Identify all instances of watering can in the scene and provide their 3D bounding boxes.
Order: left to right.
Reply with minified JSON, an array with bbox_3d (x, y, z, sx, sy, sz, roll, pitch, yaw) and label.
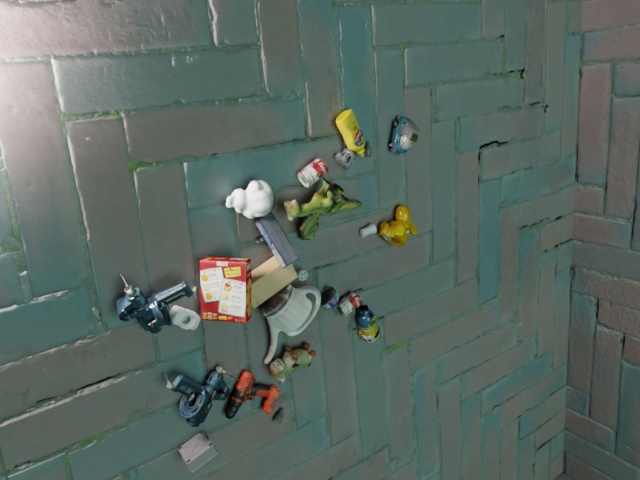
[{"bbox_3d":[-0.142,0.301,1.957,0.349,0.105,0.221,-49,125,-7],"label":"watering can"}]

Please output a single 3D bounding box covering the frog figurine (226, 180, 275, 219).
[{"bbox_3d":[-0.239,-0.142,1.787,0.160,0.124,0.135,-1,121,-46],"label":"frog figurine"}]

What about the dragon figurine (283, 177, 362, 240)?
[{"bbox_3d":[0.006,-0.100,1.984,0.241,0.124,0.407,-51,146,11],"label":"dragon figurine"}]
